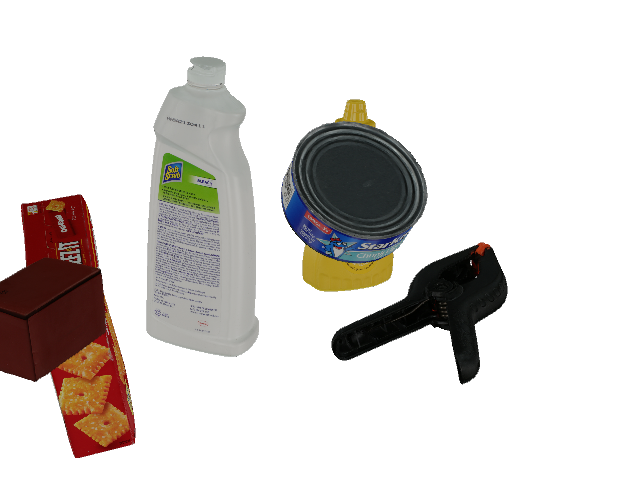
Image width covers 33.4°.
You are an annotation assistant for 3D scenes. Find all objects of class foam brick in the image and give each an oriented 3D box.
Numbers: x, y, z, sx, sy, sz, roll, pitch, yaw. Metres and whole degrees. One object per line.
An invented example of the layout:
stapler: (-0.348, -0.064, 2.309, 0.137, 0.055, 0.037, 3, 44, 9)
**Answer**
foam brick: (-0.195, 0.053, 0.744, 0.053, 0.051, 0.078, 12, 28, 27)

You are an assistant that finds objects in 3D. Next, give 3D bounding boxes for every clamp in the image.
clamp: (0.103, 0.055, 0.833, 0.120, 0.039, 0.171, 19, 42, 37)

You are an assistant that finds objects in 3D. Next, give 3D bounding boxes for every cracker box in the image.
cracker box: (-0.246, 0.085, 1.085, 0.072, 0.214, 0.164, -12, 33, -11)

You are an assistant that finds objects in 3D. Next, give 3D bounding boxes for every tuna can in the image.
tuna can: (0.020, -0.029, 0.653, 0.086, 0.086, 0.034, 0, -32, -20)

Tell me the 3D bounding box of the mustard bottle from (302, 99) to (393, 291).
mustard bottle: (0.032, -0.047, 1.086, 0.096, 0.192, 0.058, -7, 19, -27)

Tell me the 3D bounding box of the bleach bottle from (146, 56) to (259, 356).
bleach bottle: (-0.096, -0.029, 0.912, 0.103, 0.251, 0.068, 12, 24, 12)
